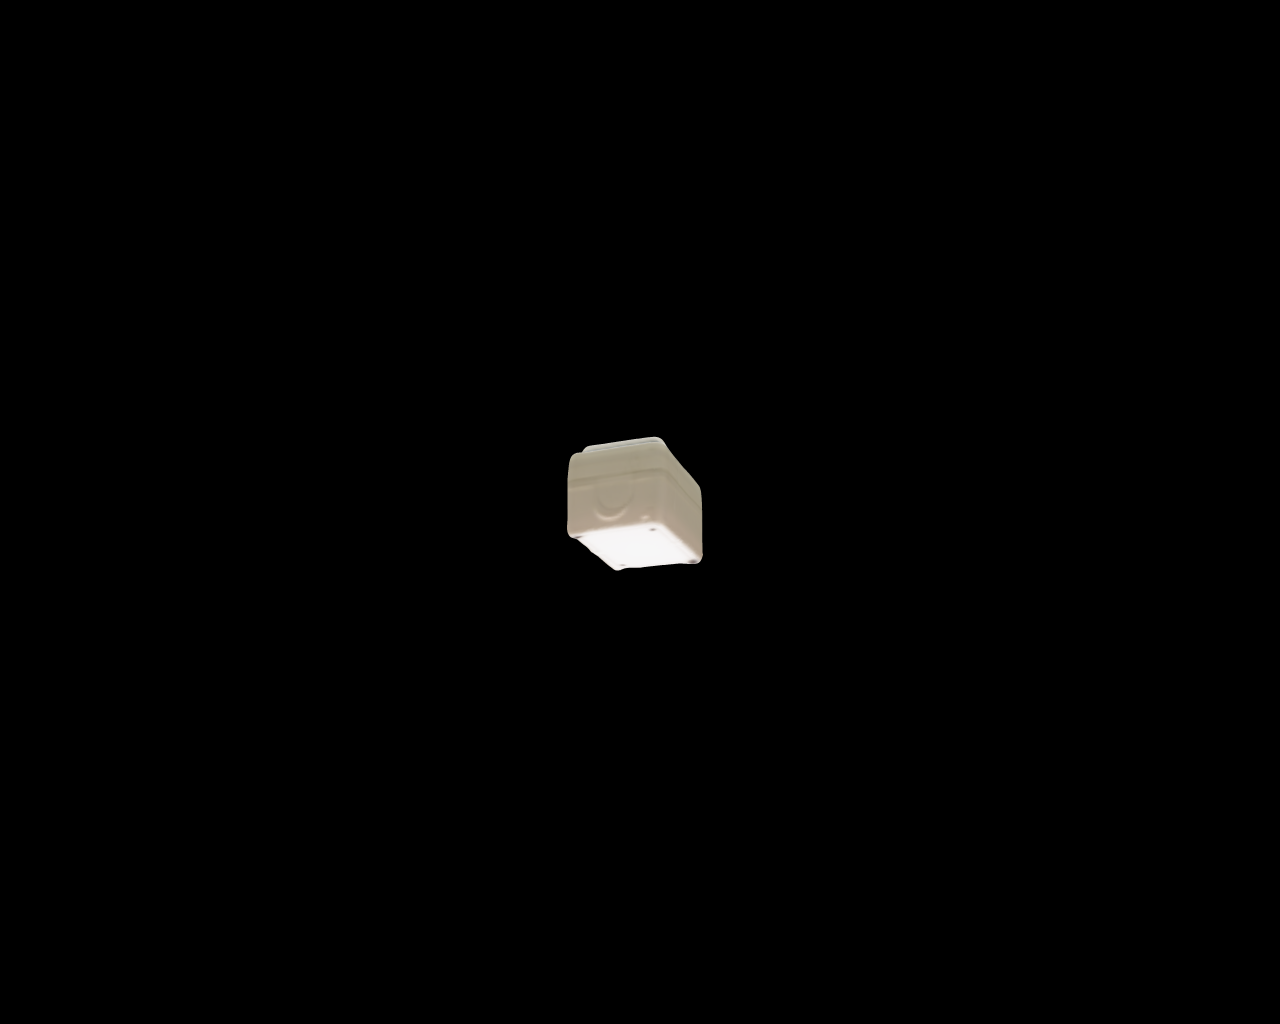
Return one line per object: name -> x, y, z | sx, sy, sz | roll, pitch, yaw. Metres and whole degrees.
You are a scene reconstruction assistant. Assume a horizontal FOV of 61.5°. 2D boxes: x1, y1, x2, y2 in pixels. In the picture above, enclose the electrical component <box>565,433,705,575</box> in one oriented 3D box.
electrical component -> 0.001, -0.003, 0.650 | 0.062, 0.061, 0.096 | -7, -21, 18
